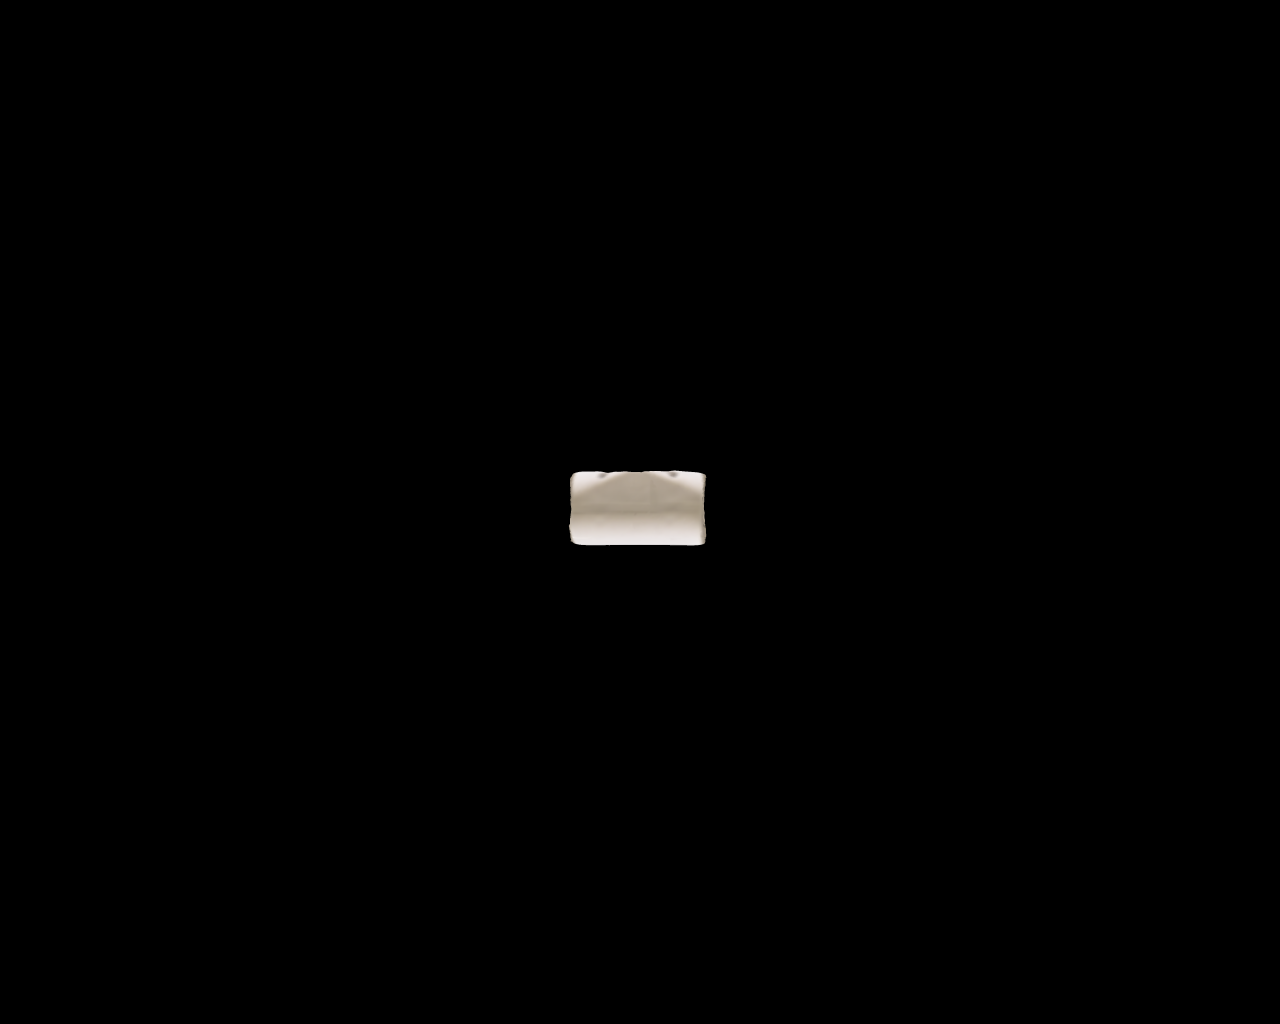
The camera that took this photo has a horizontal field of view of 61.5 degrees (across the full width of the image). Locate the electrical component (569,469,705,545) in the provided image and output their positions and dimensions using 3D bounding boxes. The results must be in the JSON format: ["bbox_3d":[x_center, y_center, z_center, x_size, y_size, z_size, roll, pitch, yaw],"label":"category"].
[{"bbox_3d":[0.001,-0.003,0.650,0.077,0.044,0.079,0,0,4],"label":"electrical component"}]
